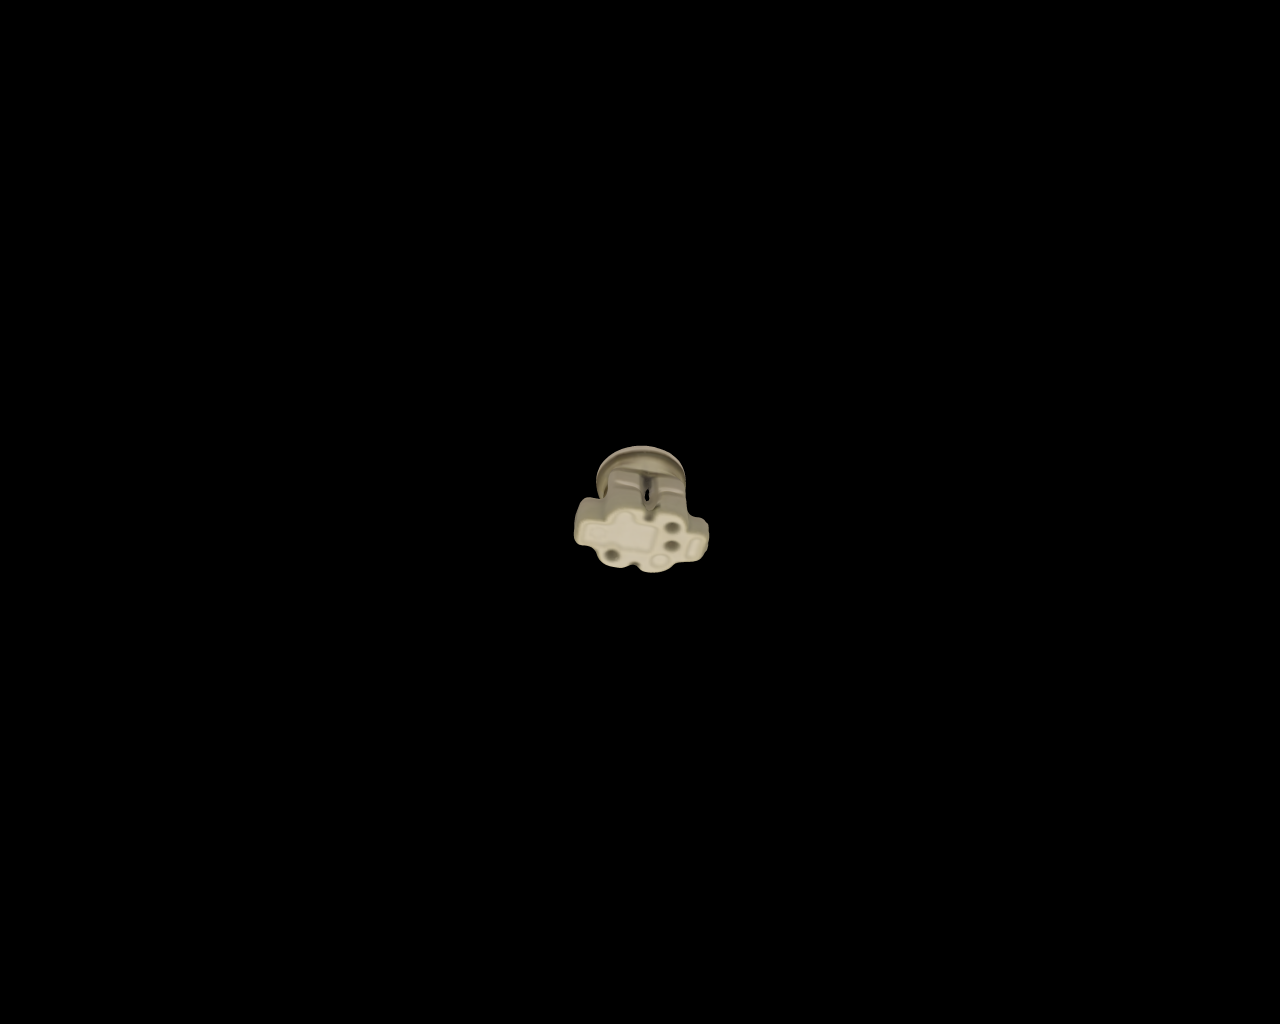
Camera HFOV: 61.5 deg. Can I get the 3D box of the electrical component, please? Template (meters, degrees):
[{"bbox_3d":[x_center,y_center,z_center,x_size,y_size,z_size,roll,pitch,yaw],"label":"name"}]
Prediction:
[{"bbox_3d":[0.001,-0.003,0.650,0.078,0.057,0.057,9,44,-8],"label":"electrical component"}]
